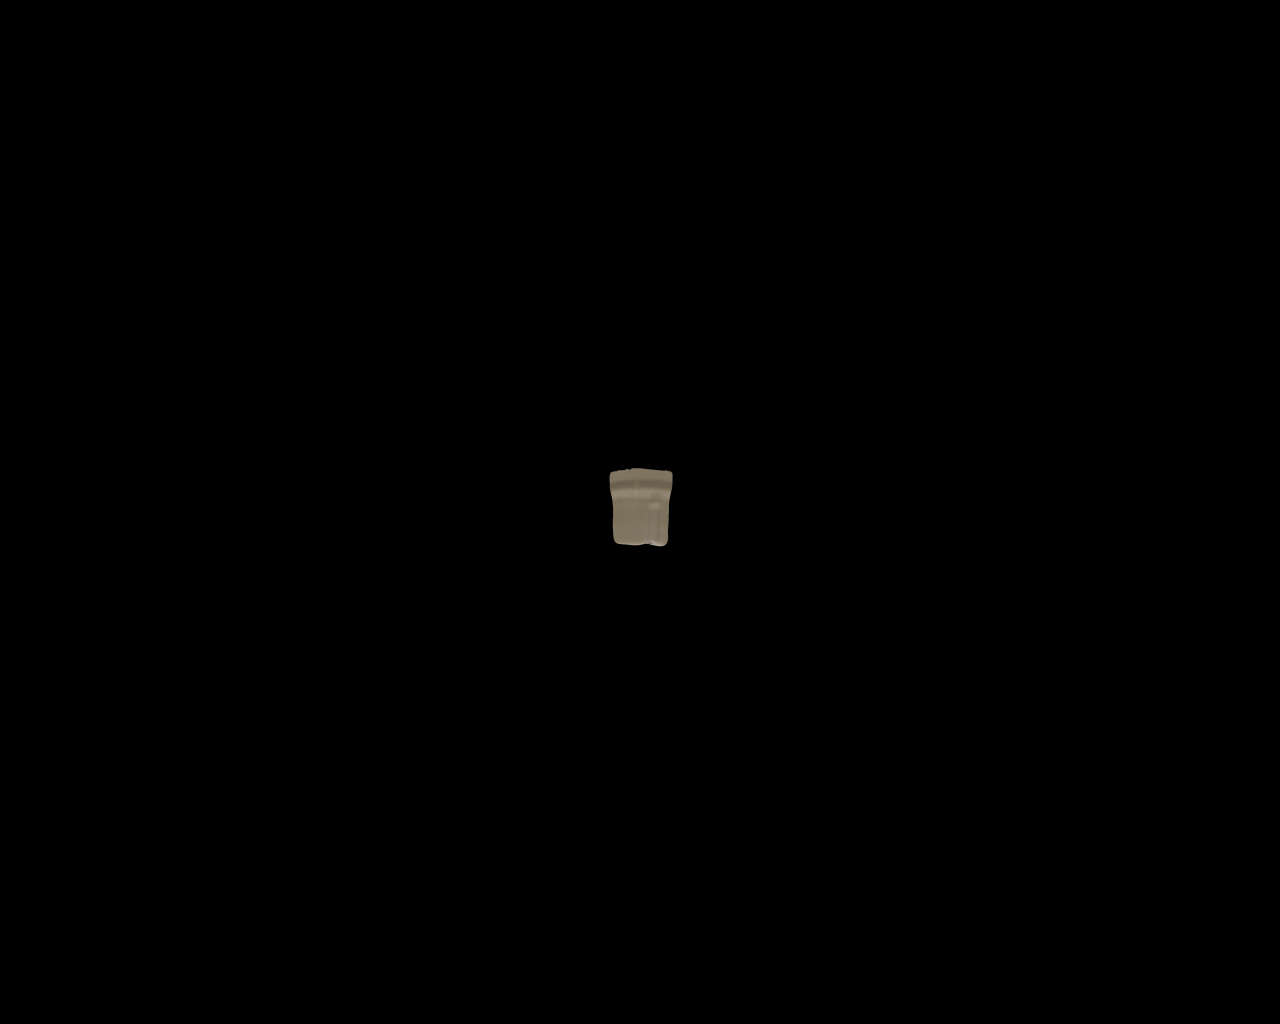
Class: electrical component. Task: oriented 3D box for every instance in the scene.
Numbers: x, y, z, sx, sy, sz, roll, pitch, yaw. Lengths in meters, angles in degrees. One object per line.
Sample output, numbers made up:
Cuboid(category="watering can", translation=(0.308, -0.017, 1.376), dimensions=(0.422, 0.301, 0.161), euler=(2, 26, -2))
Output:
Cuboid(category="electrical component", translation=(0.001, -0.003, 0.650), dimensions=(0.040, 0.046, 0.040), euler=(0, -5, 0))
